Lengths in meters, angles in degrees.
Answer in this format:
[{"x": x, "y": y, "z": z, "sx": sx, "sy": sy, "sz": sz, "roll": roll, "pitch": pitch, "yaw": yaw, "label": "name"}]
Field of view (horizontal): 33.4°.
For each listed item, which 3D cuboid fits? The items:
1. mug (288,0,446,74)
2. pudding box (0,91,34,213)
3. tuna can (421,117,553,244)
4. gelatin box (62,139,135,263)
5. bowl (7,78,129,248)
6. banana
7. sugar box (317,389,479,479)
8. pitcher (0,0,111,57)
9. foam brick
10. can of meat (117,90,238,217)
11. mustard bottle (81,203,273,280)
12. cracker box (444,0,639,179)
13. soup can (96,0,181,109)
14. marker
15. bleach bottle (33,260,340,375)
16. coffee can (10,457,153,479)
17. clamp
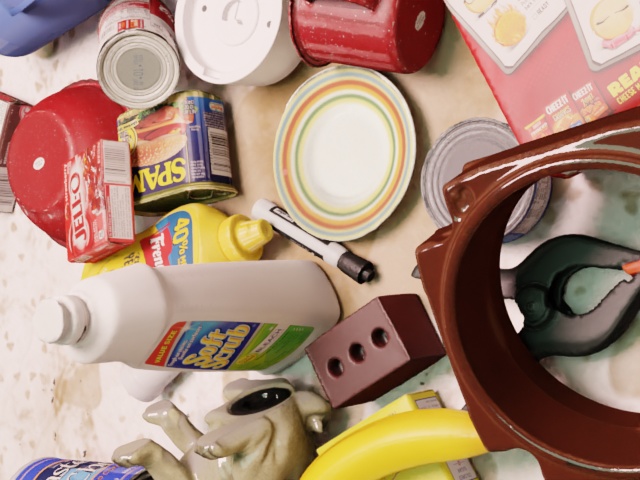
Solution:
[{"x": 0.031, "y": -0.164, "z": 0.747, "sx": 0.082, "sy": 0.117, "sz": 0.093, "roll": 15, "pitch": 93, "yaw": 30, "label": "mug"}, {"x": -0.332, "y": -0.093, "z": 1.056, "sx": 0.090, "sy": 0.039, "sz": 0.113, "roll": 24, "pitch": 101, "yaw": 34, "label": "pudding box"}, {"x": 0.114, "y": -0.039, "z": 0.729, "sx": 0.086, "sy": 0.033, "sz": 0.086, "roll": -1, "pitch": 88, "yaw": 36, "label": "tuna can"}, {"x": -0.184, "y": -0.031, "z": 0.882, "sx": 0.073, "sy": 0.030, "sz": 0.089, "roll": -20, "pitch": 70, "yaw": 49, "label": "gelatin box"}, {"x": -0.235, "y": -0.070, "z": 0.974, "sx": 0.162, "sy": 0.055, "sz": 0.162, "roll": -1, "pitch": 88, "yaw": 37, "label": "bowl"}, {"x": 0.037, "y": 0.160, "z": 0.723, "sx": 0.069, "sy": 0.037, "sz": 0.198, "roll": 49, "pitch": 116, "yaw": 7, "label": "banana"}, {"x": 0.076, "y": 0.204, "z": 0.742, "sx": 0.093, "sy": 0.048, "sz": 0.176, "roll": -38, "pitch": 66, "yaw": 29, "label": "sugar box"}, {"x": -0.221, "y": -0.249, "z": 0.918, "sx": 0.243, "sy": 0.148, "sz": 0.145, "roll": -24, "pitch": 75, "yaw": 37, "label": "pitcher"}, {"x": 0.040, "y": 0.080, "z": 0.768, "sx": 0.078, "sy": 0.051, "sz": 0.053, "roll": -38, "pitch": 67, "yaw": 29, "label": "foam brick"}, {"x": -0.122, "y": -0.071, "z": 0.890, "sx": 0.102, "sy": 0.057, "sz": 0.084, "roll": -13, "pitch": 79, "yaw": 35, "label": "can of meat"}, {"x": -0.115, "y": 0.023, "z": 0.879, "sx": 0.192, "sy": 0.058, "sz": 0.096, "roll": -22, "pitch": 58, "yaw": 33, "label": "mustard bottle"}, {"x": 0.168, "y": -0.170, "z": 0.671, "sx": 0.164, "sy": 0.072, "sz": 0.214, "roll": -35, "pitch": 68, "yaw": 30, "label": "cracker box"}, {"x": -0.150, "y": -0.156, "z": 0.876, "sx": 0.069, "sy": 0.068, "sz": 0.102, "roll": -57, "pitch": 23, "yaw": 20, "label": "soup can"}, {"x": -0.005, "y": 0.001, "z": 0.824, "sx": 0.121, "sy": 0.020, "sz": 0.020, "roll": 32, "pitch": 107, "yaw": 33, "label": "marker"}, {"x": -0.095, "y": 0.057, "z": 0.745, "sx": 0.103, "sy": 0.250, "sz": 0.068, "roll": -40, "pitch": 66, "yaw": 28, "label": "bleach bottle"}, {"x": -0.189, "y": 0.238, "z": 0.900, "sx": 0.141, "sy": 0.102, "sz": 0.103, "roll": -5, "pitch": 86, "yaw": 36, "label": "coffee can"}, {"x": 0.138, "y": 0.037, "z": 0.706, "sx": 0.172, "sy": 0.039, "sz": 0.120, "roll": -34, "pitch": 75, "yaw": 26, "label": "clamp"}]
